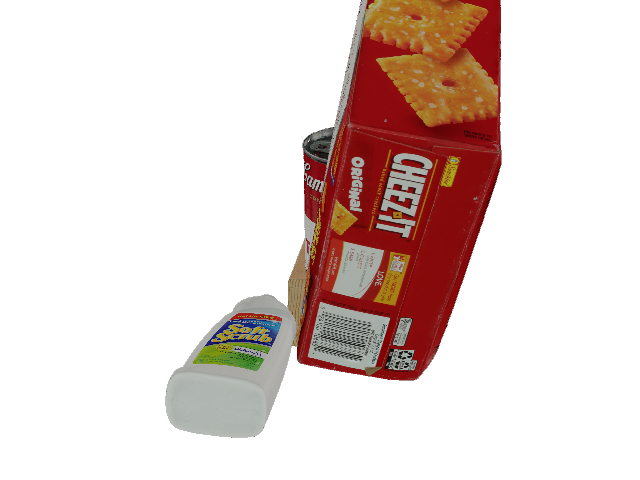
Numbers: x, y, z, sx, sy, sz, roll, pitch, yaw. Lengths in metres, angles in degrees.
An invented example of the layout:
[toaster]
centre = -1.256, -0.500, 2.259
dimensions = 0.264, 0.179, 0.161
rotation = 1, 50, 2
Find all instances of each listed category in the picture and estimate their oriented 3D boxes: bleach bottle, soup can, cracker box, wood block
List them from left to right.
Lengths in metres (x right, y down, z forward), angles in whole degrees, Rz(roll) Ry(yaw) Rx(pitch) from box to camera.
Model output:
[bleach bottle]
centre = -0.084, 0.116, 1.125
dimensions = 0.102, 0.068, 0.250
rotation = 7, 20, 4
[wood block]
centre = 0.020, 0.048, 1.319
dimensions = 0.091, 0.090, 0.206
rotation = 4, 23, 6
[soup can]
centre = 0.021, -0.023, 0.771
dimensions = 0.068, 0.102, 0.068
rotation = 0, 27, 0
[cracker box]
centre = 0.044, -0.061, 0.545
dimensions = 0.072, 0.213, 0.164
rotation = 11, -43, 0
